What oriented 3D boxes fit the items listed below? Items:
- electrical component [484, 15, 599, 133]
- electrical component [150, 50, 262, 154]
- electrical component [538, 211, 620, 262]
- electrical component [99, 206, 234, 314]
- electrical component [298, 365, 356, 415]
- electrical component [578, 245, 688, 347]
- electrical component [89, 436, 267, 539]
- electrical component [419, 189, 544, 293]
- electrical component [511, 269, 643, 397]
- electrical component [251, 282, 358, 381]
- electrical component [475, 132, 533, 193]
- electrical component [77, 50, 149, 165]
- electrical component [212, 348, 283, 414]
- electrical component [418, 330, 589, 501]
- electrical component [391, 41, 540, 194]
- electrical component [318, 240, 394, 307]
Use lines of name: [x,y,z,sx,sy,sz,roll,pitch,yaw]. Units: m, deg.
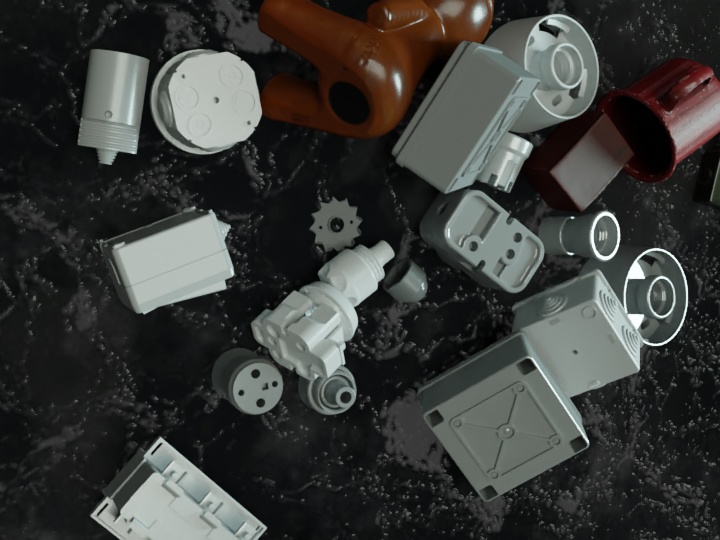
electrical component: [0.158,-0.172,0.939,0.099,0.064,0.099,1,88,-35]
electrical component: [-0.116,-0.128,0.821,0.080,0.051,0.080,-3,97,-23]
electrical component: [0.191,-0.030,0.955,0.044,0.065,0.044,-2,93,-41]
electrical component: [-0.140,-0.008,0.818,0.096,0.062,0.061,-22,104,-19]
electrical component: [-0.023,0.098,0.880,0.043,0.062,0.043,-3,97,-23]
electrical component: [0.255,0.025,1.003,0.099,0.064,0.099,0,90,-35]
electrical component: [-0.137,0.201,0.842,0.121,0.063,0.078,46,78,-21]
electrical component: [0.101,-0.026,0.920,0.095,0.059,0.053,37,81,-22]
electrical component: [0.191,0.060,0.949,0.100,0.048,0.099,-26,111,27]
electrical component: [-0.039,0.046,0.865,0.057,0.078,0.058,-45,144,-31]
electrical component: [0.123,-0.094,0.934,0.040,0.040,0.046,21,94,-24]
electrical component: [-0.184,-0.119,0.797,0.043,0.043,0.081,7,93,-24]
electrical component: [-0.089,0.088,0.854,0.045,0.055,0.045,-3,97,-23]
electrical component: [0.123,0.126,0.927,0.109,0.056,0.108,-31,109,12]
electrical component: [0.087,-0.122,0.858,0.056,0.109,0.108,36,107,10]
electrical component: [0.000,0.000,0.889,0.062,0.043,0.043,-38,109,-17]
